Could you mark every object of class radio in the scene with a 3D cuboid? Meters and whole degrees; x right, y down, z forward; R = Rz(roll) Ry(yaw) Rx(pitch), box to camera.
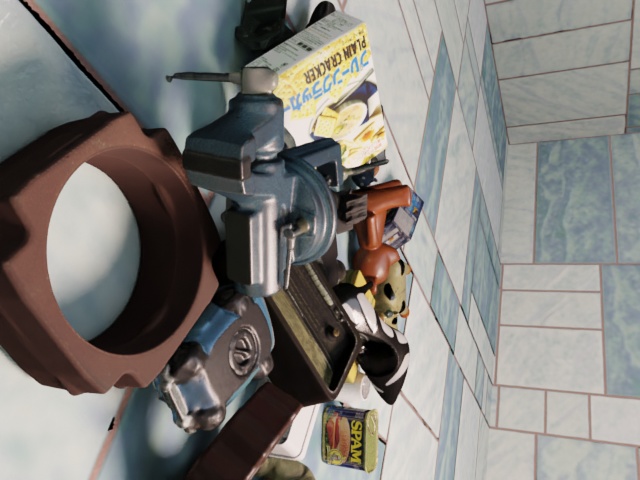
[{"bbox_3d":[-0.042,0.083,0.679,0.229,0.073,0.131,60,32,-10],"label":"radio"}]

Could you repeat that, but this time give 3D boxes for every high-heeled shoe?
[{"bbox_3d":[0.069,0.175,0.826,0.145,0.086,0.248,-33,111,-54],"label":"high-heeled shoe"}]

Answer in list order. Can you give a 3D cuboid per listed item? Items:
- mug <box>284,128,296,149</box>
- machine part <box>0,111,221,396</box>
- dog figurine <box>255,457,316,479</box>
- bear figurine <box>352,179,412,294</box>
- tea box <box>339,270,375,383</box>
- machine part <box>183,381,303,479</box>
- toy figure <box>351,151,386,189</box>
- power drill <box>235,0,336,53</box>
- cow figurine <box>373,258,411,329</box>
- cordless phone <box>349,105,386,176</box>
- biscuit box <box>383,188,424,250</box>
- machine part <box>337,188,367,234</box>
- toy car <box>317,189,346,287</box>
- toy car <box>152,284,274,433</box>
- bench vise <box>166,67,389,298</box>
[{"bbox_3d":[-0.081,-0.113,0.652,0.080,0.107,0.109,56,43,-50],"label":"mug"},{"bbox_3d":[-0.185,0.010,0.459,0.201,0.087,0.201,-62,140,-46],"label":"machine part"},{"bbox_3d":[-0.002,0.357,0.695,0.172,0.191,0.121,-54,135,-53],"label":"dog figurine"},{"bbox_3d":[0.118,-0.006,1.031,0.120,0.132,0.195,-101,177,-80],"label":"bear figurine"},{"bbox_3d":[0.034,0.144,0.916,0.098,0.068,0.170,61,38,-43],"label":"tea box"},{"bbox_3d":[-0.092,0.235,0.575,0.179,0.056,0.179,-51,170,-13],"label":"machine part"},{"bbox_3d":[0.093,-0.157,1.056,0.057,0.064,0.154,64,34,-50],"label":"toy figure"},{"bbox_3d":[-0.038,-0.300,0.795,0.207,0.086,0.232,34,61,-68],"label":"power drill"},{"bbox_3d":[0.138,0.120,1.110,0.127,0.086,0.195,44,47,-53],"label":"cow figurine"},{"bbox_3d":[0.054,-0.186,0.916,0.184,0.089,0.146,-15,102,-74],"label":"cordless phone"},{"bbox_3d":[0.174,-0.049,1.177,0.059,0.063,0.203,46,32,-8],"label":"biscuit box"},{"bbox_3d":[0.048,-0.051,0.928,0.139,0.039,0.084,180,-85,-80],"label":"machine part"},{"bbox_3d":[-0.002,-0.003,0.867,0.073,0.056,0.201,-12,98,-57],"label":"toy car"},{"bbox_3d":[-0.122,0.118,0.559,0.162,0.103,0.109,-49,128,-49],"label":"toy car"},{"bbox_3d":[-0.035,-0.067,0.550,0.240,0.129,0.223,-31,117,-54],"label":"bench vise"}]
